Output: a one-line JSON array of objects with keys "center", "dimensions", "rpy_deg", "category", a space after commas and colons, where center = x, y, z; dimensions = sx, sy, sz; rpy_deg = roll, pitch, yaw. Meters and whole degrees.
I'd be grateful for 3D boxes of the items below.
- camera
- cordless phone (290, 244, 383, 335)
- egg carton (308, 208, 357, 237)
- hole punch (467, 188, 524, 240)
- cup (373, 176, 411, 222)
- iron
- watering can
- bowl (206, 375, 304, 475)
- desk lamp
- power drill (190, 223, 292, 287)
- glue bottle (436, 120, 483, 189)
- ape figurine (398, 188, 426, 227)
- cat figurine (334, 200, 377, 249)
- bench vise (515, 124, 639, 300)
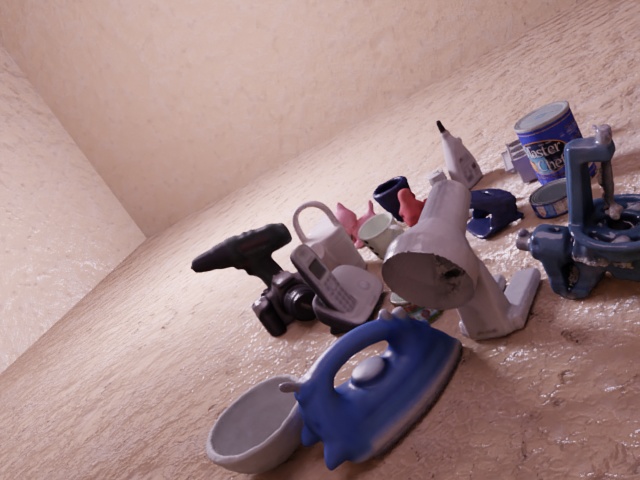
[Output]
[{"center": [-0.064, 0.127, 1.192], "dimensions": [0.143, 0.101, 0.136], "rpy_deg": [-36, 17, -13], "category": "camera"}, {"center": [0.027, 0.067, 1.049], "dimensions": [0.094, 0.185, 0.148], "rpy_deg": [-21, 20, 34], "category": "cordless phone"}, {"center": [0.036, -0.022, 1.488], "dimensions": [0.107, 0.069, 0.150], "rpy_deg": [-21, 20, 34], "category": "egg carton"}, {"center": [0.312, -0.068, 1.082], "dimensions": [0.101, 0.091, 0.108], "rpy_deg": [-32, 17, 1], "category": "hole punch"}, {"center": [0.182, -0.095, 1.387], "dimensions": [0.092, 0.095, 0.117], "rpy_deg": [-35, 17, -10], "category": "cup"}, {"center": [0.070, 0.170, 0.758], "dimensions": [0.259, 0.142, 0.118], "rpy_deg": [-38, 18, -19], "category": "iron"}, {"center": [0.013, 0.003, 1.238], "dimensions": [0.101, 0.194, 0.172], "rpy_deg": [-33, 17, -3], "category": "watering can"}, {"center": [-0.077, 0.279, 0.831], "dimensions": [0.167, 0.075, 0.167], "rpy_deg": [-29, 17, 10], "category": "bowl"}, {"center": [0.193, 0.036, 0.788], "dimensions": [0.117, 0.214, 0.203], "rpy_deg": [-17, 23, 42], "category": "desk lamp"}, {"center": [-0.145, 0.073, 1.302], "dimensions": [0.229, 0.209, 0.075], "rpy_deg": [-34, 17, -4], "category": "power drill"}, {"center": [0.310, -0.200, 1.317], "dimensions": [0.078, 0.173, 0.037], "rpy_deg": [-42, 20, -29], "category": "glue bottle"}, {"center": [0.209, -0.077, 1.293], "dimensions": [0.077, 0.092, 0.076], "rpy_deg": [-18, 22, 40], "category": "ape figurine"}, {"center": [0.084, -0.046, 1.385], "dimensions": [0.128, 0.118, 0.067], "rpy_deg": [-32, 17, 2], "category": "cat figurine"}, {"center": [0.328, -0.025, 0.708], "dimensions": [0.207, 0.220, 0.122], "rpy_deg": [-21, 20, 33], "category": "bench vise"}]
